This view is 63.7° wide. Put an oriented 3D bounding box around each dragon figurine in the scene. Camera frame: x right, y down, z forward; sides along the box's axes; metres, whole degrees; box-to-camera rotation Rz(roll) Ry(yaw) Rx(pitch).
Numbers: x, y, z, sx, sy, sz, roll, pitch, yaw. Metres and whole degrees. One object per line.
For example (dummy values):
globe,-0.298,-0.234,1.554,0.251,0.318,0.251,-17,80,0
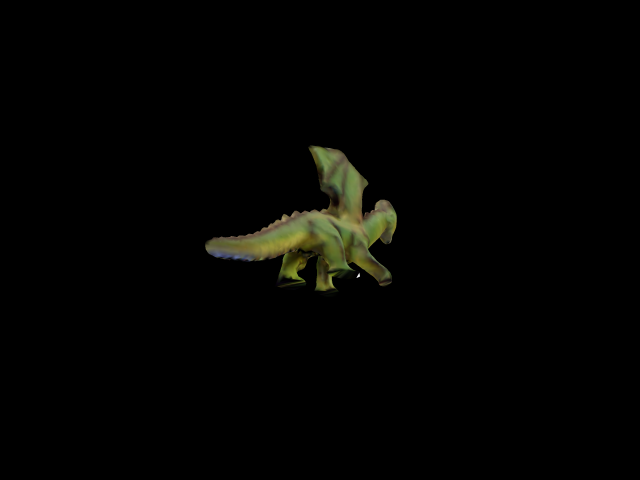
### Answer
dragon figurine,0.003,-0.043,0.850,0.407,0.247,0.121,20,-30,-41
